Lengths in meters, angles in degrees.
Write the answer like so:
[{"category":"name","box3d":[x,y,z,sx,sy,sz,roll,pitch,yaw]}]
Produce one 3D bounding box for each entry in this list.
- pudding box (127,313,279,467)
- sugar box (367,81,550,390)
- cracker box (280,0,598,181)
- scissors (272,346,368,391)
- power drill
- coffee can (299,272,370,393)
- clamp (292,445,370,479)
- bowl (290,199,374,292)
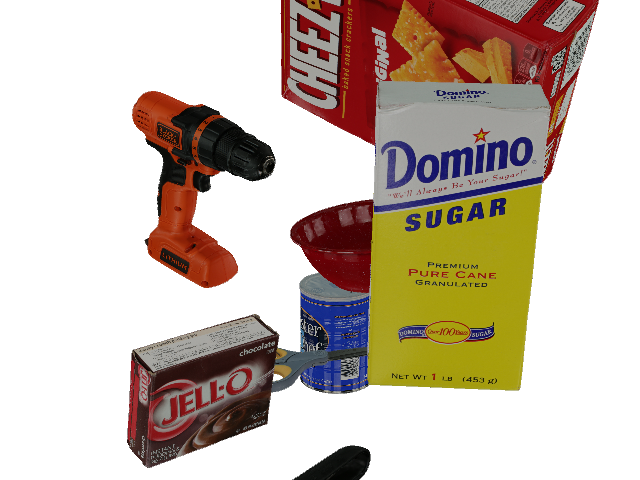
[{"category":"pudding box","box3d":[-0.090,0.113,0.812,0.113,0.090,0.039,-17,39,-36]},{"category":"sugar box","box3d":[0.075,0.000,0.607,0.093,0.176,0.048,1,27,3]},{"category":"cracker box","box3d":[0.072,-0.132,0.758,0.214,0.164,0.072,30,56,21]},{"category":"scissors","box3d":[-0.006,0.143,1.214,0.201,0.016,0.096,1,24,-8]},{"category":"power drill","box3d":[-0.121,-0.048,1.108,0.185,0.188,0.057,28,37,34]},{"category":"coffee can","box3d":[0.023,0.124,1.461,0.103,0.140,0.103,0,18,0]},{"category":"clamp","box3d":[-0.052,0.187,0.638,0.210,0.036,0.164,-4,29,1]},{"category":"bowl","box3d":[0.054,0.008,1.010,0.162,0.055,0.162,-7,18,2]}]
